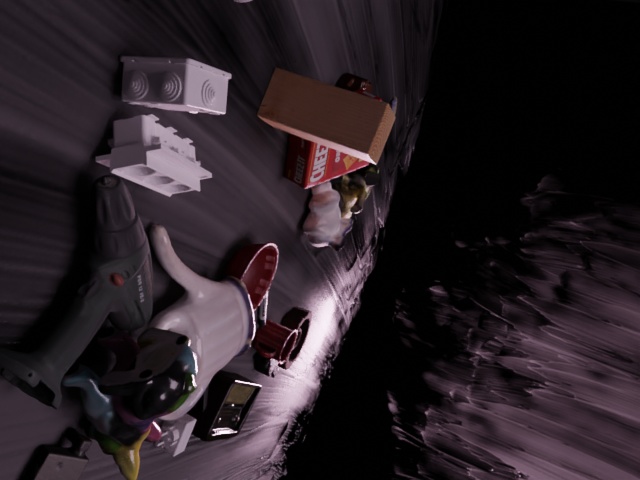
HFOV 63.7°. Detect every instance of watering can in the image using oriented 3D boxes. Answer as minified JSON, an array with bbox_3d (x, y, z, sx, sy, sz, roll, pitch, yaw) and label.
[{"bbox_3d":[-0.194,0.119,0.823,0.227,0.104,0.342,-27,129,-58],"label":"watering can"}]

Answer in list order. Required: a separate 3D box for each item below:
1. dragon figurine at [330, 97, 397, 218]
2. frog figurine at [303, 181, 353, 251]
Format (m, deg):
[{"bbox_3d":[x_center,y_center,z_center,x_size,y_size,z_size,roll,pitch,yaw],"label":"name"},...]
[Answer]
[{"bbox_3d":[0.123,-0.189,1.450,0.410,0.122,0.242,-59,171,1],"label":"dragon figurine"},{"bbox_3d":[0.004,-0.065,1.291,0.140,0.122,0.157,-49,120,-29],"label":"frog figurine"}]
